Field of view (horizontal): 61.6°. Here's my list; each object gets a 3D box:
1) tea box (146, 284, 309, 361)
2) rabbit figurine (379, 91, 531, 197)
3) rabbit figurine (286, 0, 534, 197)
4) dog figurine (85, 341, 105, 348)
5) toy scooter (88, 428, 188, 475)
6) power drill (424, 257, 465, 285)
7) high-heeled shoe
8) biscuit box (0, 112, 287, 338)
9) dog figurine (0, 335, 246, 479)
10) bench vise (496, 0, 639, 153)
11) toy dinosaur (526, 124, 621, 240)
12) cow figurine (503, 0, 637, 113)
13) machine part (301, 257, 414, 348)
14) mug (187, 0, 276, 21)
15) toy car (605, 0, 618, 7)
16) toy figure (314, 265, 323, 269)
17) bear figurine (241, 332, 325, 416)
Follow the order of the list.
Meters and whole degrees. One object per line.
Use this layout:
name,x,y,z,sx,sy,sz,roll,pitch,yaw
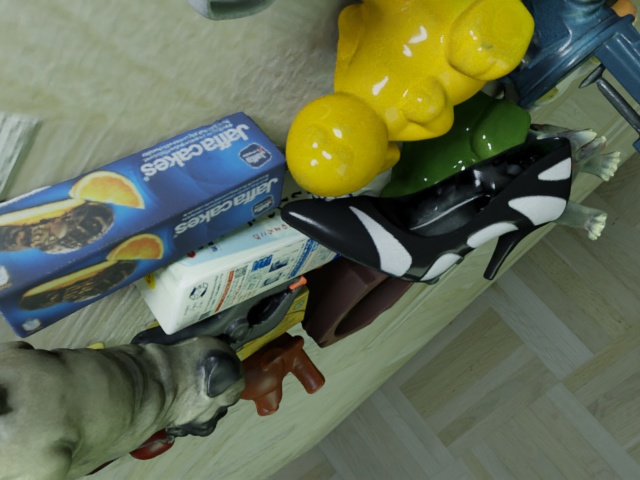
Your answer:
tea box,-0.100,0.094,0.614,0.170,0.068,0.098,-32,160,-23
rabbit figurine,0.110,-0.077,0.565,0.170,0.121,0.159,-57,179,5
rabbit figurine,0.033,-0.101,0.379,0.173,0.122,0.162,-54,-175,-16
dog figurine,-0.265,0.197,0.495,0.219,0.108,0.191,-38,159,-14
toy scooter,-0.244,0.240,0.661,0.135,0.075,0.183,-29,160,-9
power drill,0.203,0.014,0.962,0.232,0.086,0.207,-43,163,12
high-heeled shoe,0.101,-0.043,0.442,0.248,0.086,0.145,12,109,-26
biscuit box,-0.120,-0.017,0.361,0.203,0.059,0.062,-30,158,-25
dog figurine,-0.139,0.103,0.371,0.190,0.121,0.172,-20,169,-24
bench vise,0.248,-0.166,0.466,0.129,0.240,0.223,-36,175,-25
toy dinosaur,0.274,-0.107,0.736,0.405,0.192,0.131,-76,-179,-71
cow figurine,0.301,-0.220,0.656,0.167,0.068,0.098,-36,174,0
machine part,0.064,0.057,0.801,0.201,0.087,0.201,-15,150,-48
mug,-0.015,-0.151,0.241,0.107,0.081,0.109,-33,156,-44
toy car,0.370,-0.329,0.577,0.202,0.053,0.089,-38,179,-1
toy figure,-0.002,-0.002,0.598,0.154,0.064,0.057,-21,117,-32
bear figurine,-0.068,0.188,0.734,0.120,0.132,0.196,-28,-178,0
